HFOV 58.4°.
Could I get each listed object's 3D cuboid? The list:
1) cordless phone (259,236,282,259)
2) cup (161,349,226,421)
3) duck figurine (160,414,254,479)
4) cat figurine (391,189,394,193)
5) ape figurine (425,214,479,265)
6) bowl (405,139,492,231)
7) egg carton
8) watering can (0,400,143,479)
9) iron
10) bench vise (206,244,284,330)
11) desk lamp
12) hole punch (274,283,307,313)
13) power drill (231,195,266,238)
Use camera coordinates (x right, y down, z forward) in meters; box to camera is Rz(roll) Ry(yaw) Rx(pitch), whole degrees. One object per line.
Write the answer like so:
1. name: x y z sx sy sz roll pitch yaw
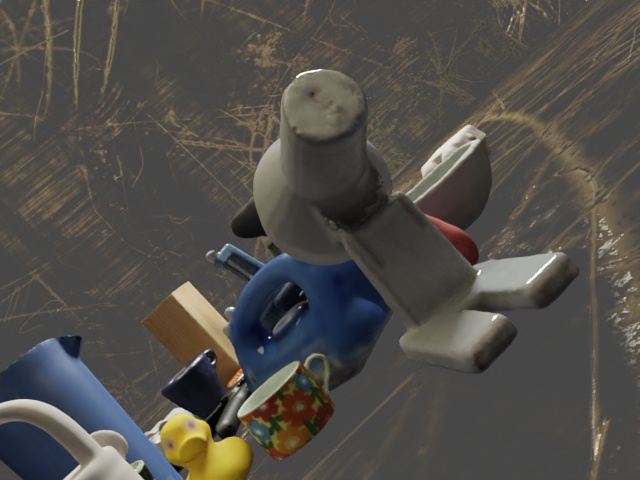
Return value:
1. cordless phone: -0.032 0.034 1.016 0.094 0.185 0.147 -45 4 -38
2. cup: -0.190 0.243 0.946 0.091 0.095 0.118 -40 4 36
3. duck figurine: -0.120 0.209 0.564 0.078 0.086 0.104 -43 3 -19
4. cat figurine: 0.128 -0.072 1.105 0.067 0.118 0.128 -41 3 28
5. ape figurine: 0.101 0.004 0.554 0.078 0.092 0.076 -45 4 -42
6. bowl: 0.156 -0.045 0.719 0.167 0.075 0.167 -42 3 3
7. egg carton: 0.247 -0.144 1.034 0.107 0.069 0.150 -40 4 40
8. watering can: -0.181 0.200 0.421 0.101 0.194 0.172 -43 3 -20
9. iron: -0.034 0.090 0.609 0.258 0.141 0.119 -40 3 35
10. bench vise: -0.118 0.080 1.160 0.121 0.220 0.208 -40 3 32
11. desk lamp: 0.043 -0.018 0.432 0.118 0.213 0.203 -43 3 -14
12. hole punch: -0.009 0.085 0.866 0.108 0.091 0.101 -42 3 0
13. power drill: 0.006 0.002 0.698 0.229 0.208 0.076 -39 4 46
